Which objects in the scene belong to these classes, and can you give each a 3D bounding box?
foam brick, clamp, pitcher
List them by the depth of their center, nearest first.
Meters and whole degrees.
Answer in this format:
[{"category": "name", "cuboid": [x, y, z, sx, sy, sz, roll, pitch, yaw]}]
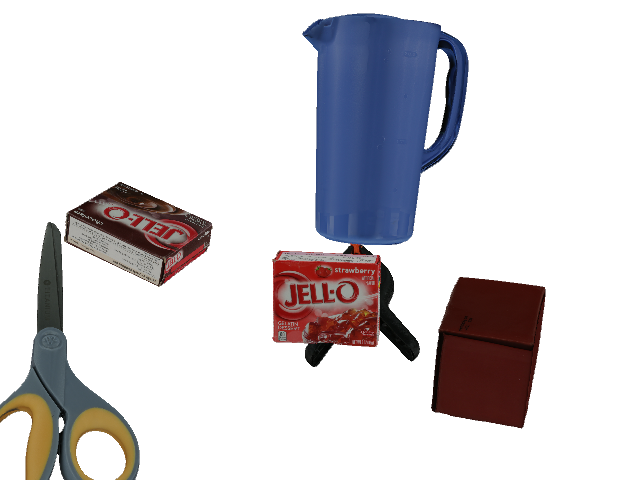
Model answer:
[{"category": "foam brick", "cuboid": [0.096, 0.061, 0.604, 0.053, 0.051, 0.078, 8, 23, 15]}, {"category": "pitcher", "cuboid": [0.066, -0.121, 1.159, 0.149, 0.243, 0.144, 8, 9, 25]}, {"category": "clamp", "cuboid": [0.053, 0.072, 1.173, 0.120, 0.171, 0.039, 6, -42, 5]}]

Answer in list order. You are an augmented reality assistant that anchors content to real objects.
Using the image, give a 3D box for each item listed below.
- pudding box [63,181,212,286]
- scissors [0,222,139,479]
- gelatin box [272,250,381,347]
[{"category": "pudding box", "cuboid": [-0.175, -0.008, 1.028, 0.113, 0.039, 0.089, 22, 29, 16]}, {"category": "scissors", "cuboid": [-0.139, 0.072, 0.615, 0.096, 0.201, 0.016, 15, -44, -6]}, {"category": "gelatin box", "cuboid": [0.005, 0.048, 0.887, 0.089, 0.073, 0.030, 2, 16, 7]}]
